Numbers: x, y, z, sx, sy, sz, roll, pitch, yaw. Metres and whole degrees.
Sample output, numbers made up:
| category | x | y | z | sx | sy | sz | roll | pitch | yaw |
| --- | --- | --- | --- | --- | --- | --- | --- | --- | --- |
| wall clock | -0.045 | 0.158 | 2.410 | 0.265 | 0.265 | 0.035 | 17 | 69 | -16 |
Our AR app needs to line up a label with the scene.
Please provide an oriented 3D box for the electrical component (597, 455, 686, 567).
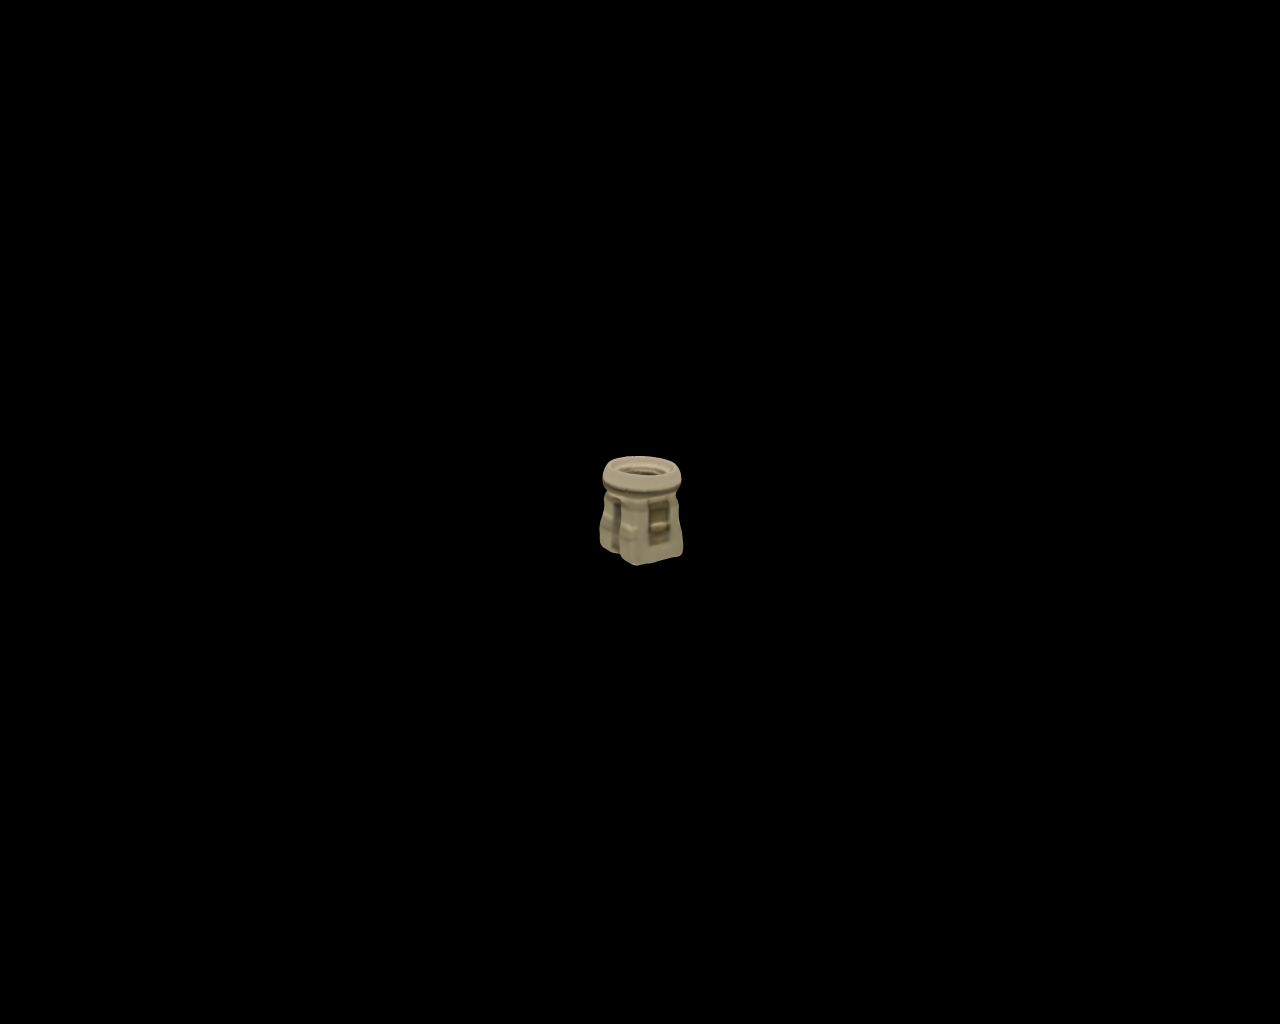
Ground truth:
| category | x | y | z | sx | sy | sz | roll | pitch | yaw |
| --- | --- | --- | --- | --- | --- | --- | --- | --- | --- |
| electrical component | 0.001 | -0.003 | 0.650 | 0.048 | 0.055 | 0.066 | -11 | 21 | -30 |
